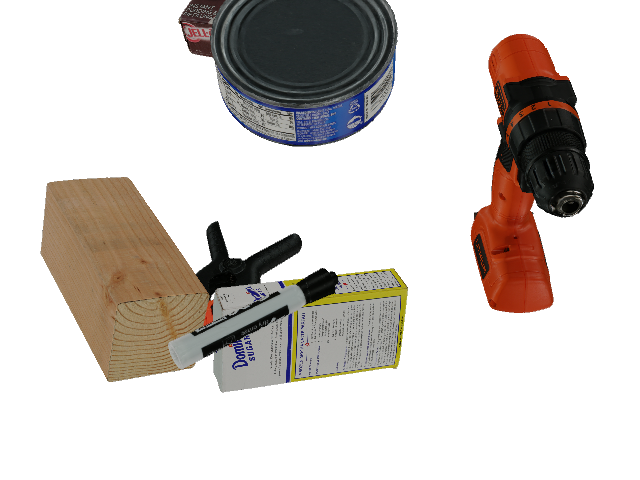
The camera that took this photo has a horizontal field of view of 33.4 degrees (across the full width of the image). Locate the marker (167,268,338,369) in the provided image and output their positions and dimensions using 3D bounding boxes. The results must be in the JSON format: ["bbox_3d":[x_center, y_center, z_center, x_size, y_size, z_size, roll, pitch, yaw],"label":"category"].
[{"bbox_3d":[-0.041,0.048,0.687,0.121,0.020,0.020,-25,10,-22],"label":"marker"}]

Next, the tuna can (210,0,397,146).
[{"bbox_3d":[-0.007,-0.086,0.499,0.086,0.086,0.034,0,-32,3],"label":"tuna can"}]

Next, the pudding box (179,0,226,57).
[{"bbox_3d":[-0.031,-0.168,0.763,0.114,0.090,0.039,12,-35,19],"label":"pudding box"}]

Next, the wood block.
[{"bbox_3d":[-0.194,0.030,1.030,0.090,0.091,0.206,-6,36,-31],"label":"wood block"}]

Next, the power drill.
[{"bbox_3d":[0.157,-0.035,0.802,0.057,0.188,0.184,0,43,-2],"label":"power drill"}]

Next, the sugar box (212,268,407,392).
[{"bbox_3d":[-0.011,0.082,0.990,0.176,0.093,0.048,-4,28,-14],"label":"sugar box"}]

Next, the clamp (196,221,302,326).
[{"bbox_3d":[-0.091,0.037,1.245,0.120,0.039,0.171,-1,40,13],"label":"clamp"}]
